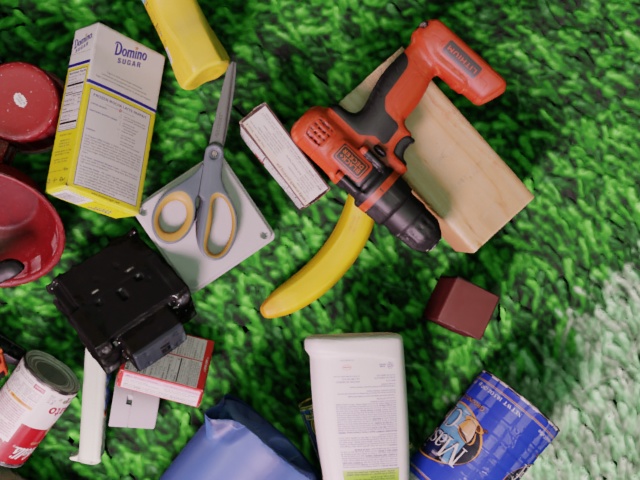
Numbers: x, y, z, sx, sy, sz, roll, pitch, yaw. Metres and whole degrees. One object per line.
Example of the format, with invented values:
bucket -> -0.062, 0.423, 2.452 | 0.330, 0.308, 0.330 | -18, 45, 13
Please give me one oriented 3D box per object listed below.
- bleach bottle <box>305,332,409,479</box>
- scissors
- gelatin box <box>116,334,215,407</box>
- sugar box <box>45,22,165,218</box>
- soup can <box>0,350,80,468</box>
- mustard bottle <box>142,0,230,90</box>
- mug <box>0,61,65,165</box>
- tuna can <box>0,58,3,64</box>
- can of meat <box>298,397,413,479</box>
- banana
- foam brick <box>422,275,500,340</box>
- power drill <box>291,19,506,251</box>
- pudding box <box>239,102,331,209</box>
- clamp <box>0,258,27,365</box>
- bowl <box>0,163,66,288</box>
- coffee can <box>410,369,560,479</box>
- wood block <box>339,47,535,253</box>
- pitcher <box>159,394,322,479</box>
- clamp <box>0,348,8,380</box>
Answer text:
bleach bottle -> 0.039, 0.221, 1.073 | 0.102, 0.068, 0.251 | -1, 88, -5
scissors -> -0.126, -0.079, 1.081 | 0.096, 0.016, 0.202 | -4, 90, -5
gelatin box -> -0.160, 0.129, 1.107 | 0.089, 0.073, 0.030 | 15, 129, -6
sugar box -> -0.215, -0.119, 1.078 | 0.093, 0.048, 0.176 | 23, 66, -46
soup can -> -0.300, 0.171, 1.084 | 0.068, 0.068, 0.102 | 38, 100, -4
mustard bottle -> -0.158, -0.253, 1.096 | 0.058, 0.096, 0.191 | -27, 92, -6
mug -> -0.307, -0.126, 1.088 | 0.093, 0.081, 0.117 | 25, 87, -5
tuna can -> -0.364, -0.165, 1.081 | 0.086, 0.086, 0.034 | -43, 95, -4
can of meat -> 0.036, 0.197, 1.134 | 0.102, 0.057, 0.084 | -21, 89, -6
banana -> 0.010, 0.006, 1.137 | 0.069, 0.037, 0.198 | 28, 93, -19
foam brick -> 0.149, 0.071, 1.134 | 0.053, 0.078, 0.051 | 26, 85, -5
power drill -> 0.093, -0.107, 1.048 | 0.184, 0.057, 0.187 | 43, 87, -4
pudding box -> -0.037, -0.085, 1.110 | 0.039, 0.090, 0.113 | -39, 93, -4
clamp -> -0.377, 0.061, 1.089 | 0.171, 0.039, 0.120 | 12, 109, -7
bowl -> -0.334, -0.027, 1.075 | 0.162, 0.055, 0.162 | 0, 133, 0
coffee can -> 0.168, 0.222, 1.123 | 0.103, 0.103, 0.140 | 40, 86, -4
wood block -> 0.116, -0.092, 1.125 | 0.090, 0.091, 0.206 | -42, 94, -3
pitcher -> -0.116, 0.293, 1.091 | 0.149, 0.145, 0.243 | 41, 90, 8
clamp -> -0.420, 0.139, 1.060 | 0.209, 0.165, 0.036 | -17, 126, -16
